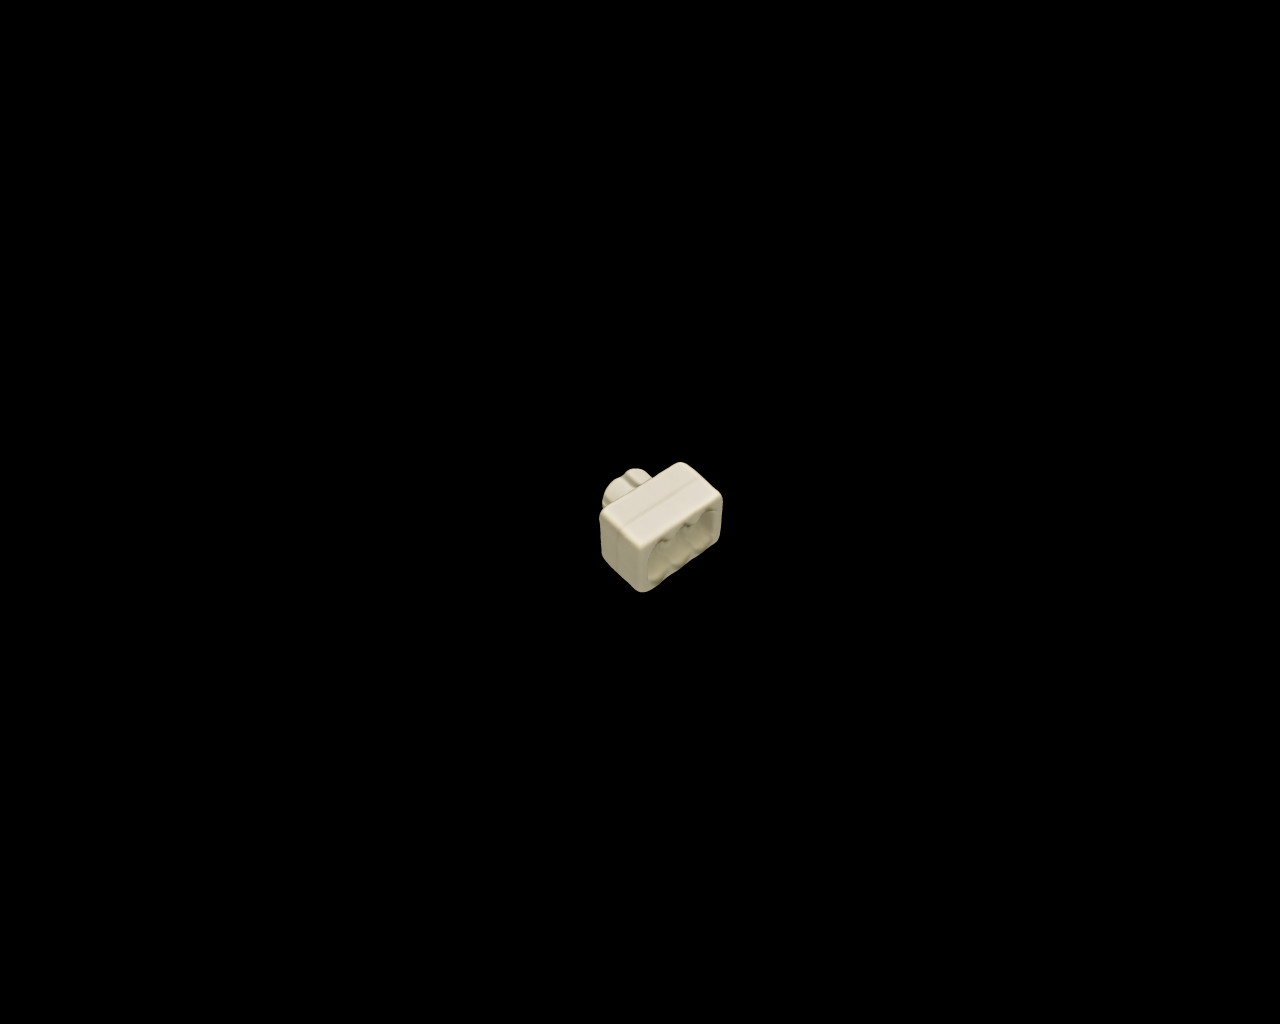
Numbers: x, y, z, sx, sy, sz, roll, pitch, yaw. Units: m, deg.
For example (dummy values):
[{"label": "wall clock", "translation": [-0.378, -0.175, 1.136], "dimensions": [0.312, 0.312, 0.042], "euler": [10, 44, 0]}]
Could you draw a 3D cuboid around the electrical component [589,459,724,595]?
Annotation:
[{"label": "electrical component", "translation": [0.001, -0.003, 0.650], "dimensions": [0.066, 0.047, 0.077], "euler": [-33, 58, -24]}]
